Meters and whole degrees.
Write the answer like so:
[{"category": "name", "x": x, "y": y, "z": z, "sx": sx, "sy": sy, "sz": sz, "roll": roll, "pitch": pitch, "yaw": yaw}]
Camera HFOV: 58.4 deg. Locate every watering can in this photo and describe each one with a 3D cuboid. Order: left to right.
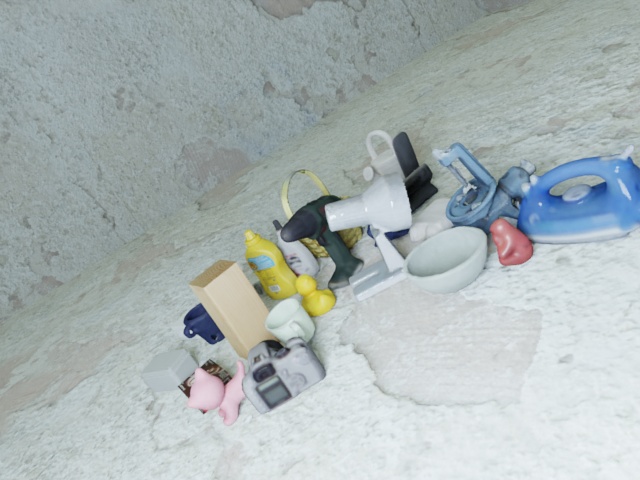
[{"category": "watering can", "x": 0.189, "y": -0.214, "z": 1.593, "sx": 0.100, "sy": 0.194, "sz": 0.173, "roll": -17, "pitch": 24, "yaw": 31}]

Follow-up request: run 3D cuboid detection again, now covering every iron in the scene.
[{"category": "iron", "x": 0.444, "y": -0.078, "z": 1.006, "sx": 0.257, "sy": 0.142, "sz": 0.119, "roll": -12, "pitch": 27, "yaw": 40}]

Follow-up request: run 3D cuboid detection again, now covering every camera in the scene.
[{"category": "camera", "x": -0.081, "y": 0.227, "z": 1.072, "sx": 0.143, "sy": 0.101, "sz": 0.136, "roll": -31, "pitch": 21, "yaw": 0}]

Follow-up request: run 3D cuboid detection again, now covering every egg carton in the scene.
[{"category": "egg carton", "x": 0.268, "y": -0.038, "z": 1.255, "sx": 0.150, "sy": 0.069, "sz": 0.107, "roll": -42, "pitch": 23, "yaw": -27}]

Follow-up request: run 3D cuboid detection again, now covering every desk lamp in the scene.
[{"category": "desk lamp", "x": 0.115, "y": -0.013, "z": 1.199, "sx": 0.203, "sy": 0.214, "sz": 0.118, "roll": -29, "pitch": 21, "yaw": 4}]

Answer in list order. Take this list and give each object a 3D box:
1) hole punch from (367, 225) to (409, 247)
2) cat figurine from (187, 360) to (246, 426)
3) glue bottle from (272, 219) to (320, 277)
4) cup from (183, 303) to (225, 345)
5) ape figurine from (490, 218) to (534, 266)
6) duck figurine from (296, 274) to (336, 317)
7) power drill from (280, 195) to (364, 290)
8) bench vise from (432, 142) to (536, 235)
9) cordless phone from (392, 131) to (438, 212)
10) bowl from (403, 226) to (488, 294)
[{"category": "hole punch", "x": 0.159, "y": -0.050, "z": 1.402, "sx": 0.101, "sy": 0.091, "sz": 0.109, "roll": -22, "pitch": 22, "yaw": 22}, {"category": "cat figurine", "x": -0.184, "y": 0.279, "z": 1.067, "sx": 0.128, "sy": 0.118, "sz": 0.067, "roll": -36, "pitch": 21, "yaw": -15}, {"category": "glue bottle", "x": -0.072, "y": 0.022, "z": 1.432, "sx": 0.078, "sy": 0.173, "sz": 0.037, "roll": -20, "pitch": 23, "yaw": 26}, {"category": "cup", "x": -0.272, "y": 0.213, "z": 1.374, "sx": 0.091, "sy": 0.095, "sz": 0.118, "roll": -17, "pitch": 25, "yaw": 33}, {"category": "ape figurine", "x": 0.338, "y": 0.000, "z": 1.038, "sx": 0.076, "sy": 0.092, "sz": 0.078, "roll": -7, "pitch": 31, "yaw": 46}, {"category": "duck figurine", "x": -0.018, "y": 0.116, "z": 1.265, "sx": 0.078, "sy": 0.086, "sz": 0.104, "roll": -39, "pitch": 22, "yaw": -21}, {"category": "power drill", "x": 0.012, "y": 0.005, "z": 1.306, "sx": 0.075, "sy": 0.209, "sz": 0.230, "roll": -16, "pitch": 25, "yaw": 33}, {"category": "bench vise", "x": 0.321, "y": -0.119, "z": 1.154, "sx": 0.208, "sy": 0.220, "sz": 0.121, "roll": -37, "pitch": 22, "yaw": -17}, {"category": "cordless phone", "x": 0.211, "y": -0.174, "z": 1.482, "sx": 0.148, "sy": 0.185, "sz": 0.093, "roll": -42, "pitch": 24, "yaw": -28}, {"category": "bowl", "x": 0.245, "y": 0.050, "z": 1.076, "sx": 0.167, "sy": 0.075, "sz": 0.167, "roll": -26, "pitch": 21, "yaw": 11}]
